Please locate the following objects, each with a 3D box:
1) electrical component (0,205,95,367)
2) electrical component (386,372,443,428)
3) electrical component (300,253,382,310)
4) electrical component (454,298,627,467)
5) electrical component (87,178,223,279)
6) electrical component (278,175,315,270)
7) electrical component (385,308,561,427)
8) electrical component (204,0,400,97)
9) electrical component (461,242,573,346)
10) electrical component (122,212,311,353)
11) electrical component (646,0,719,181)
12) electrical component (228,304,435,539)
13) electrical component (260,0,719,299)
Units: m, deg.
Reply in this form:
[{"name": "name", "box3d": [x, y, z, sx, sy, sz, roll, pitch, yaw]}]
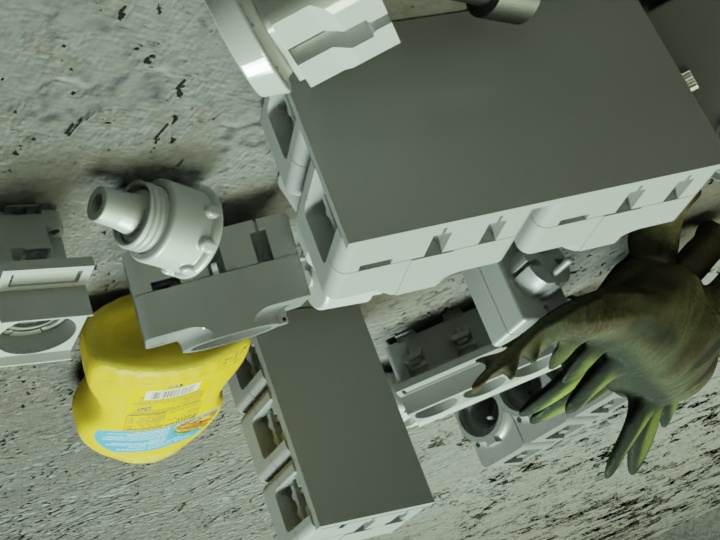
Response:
[{"name": "electrical component", "box3d": [-0.160, 0.007, 0.514, 0.042, 0.063, 0.081, -5, 151, -33]}, {"name": "electrical component", "box3d": [0.027, 0.116, 0.920, 0.077, 0.043, 0.079, 1, 148, -41]}, {"name": "electrical component", "box3d": [0.000, 0.000, 0.658, 0.078, 0.040, 0.040, -9, 153, -25]}, {"name": "electrical component", "box3d": [0.157, 0.100, 0.934, 0.062, 0.089, 0.150, 6, 144, -46]}, {"name": "electrical component", "box3d": [-0.101, -0.024, 0.522, 0.062, 0.048, 0.048, 18, 136, -42]}, {"name": "electrical component", "box3d": [-0.014, -0.031, 0.563, 0.045, 0.055, 0.045, -18, 156, -8]}, {"name": "electrical component", "box3d": [0.086, 0.066, 0.839, 0.121, 0.063, 0.078, -24, 156, 6]}, {"name": "electrical component", "box3d": [-0.024, -0.101, 0.406, 0.057, 0.058, 0.078, -27, 156, 6]}, {"name": "electrical component", "box3d": [0.116, 0.004, 0.731, 0.047, 0.065, 0.076, -3, 150, -35]}, {"name": "electrical component", "box3d": [-0.077, 0.011, 0.583, 0.089, 0.055, 0.050, -15, 173, -13]}, {"name": "electrical component", "box3d": [0.196, -0.104, 0.530, 0.100, 0.099, 0.048, -27, 168, 13]}, {"name": "electrical component", "box3d": [-0.026, 0.105, 0.722, 0.089, 0.150, 0.061, -4, 150, -34]}, {"name": "electrical component", "box3d": [0.058, -0.060, 0.500, 0.186, 0.105, 0.060, -13, 155, -19]}]
